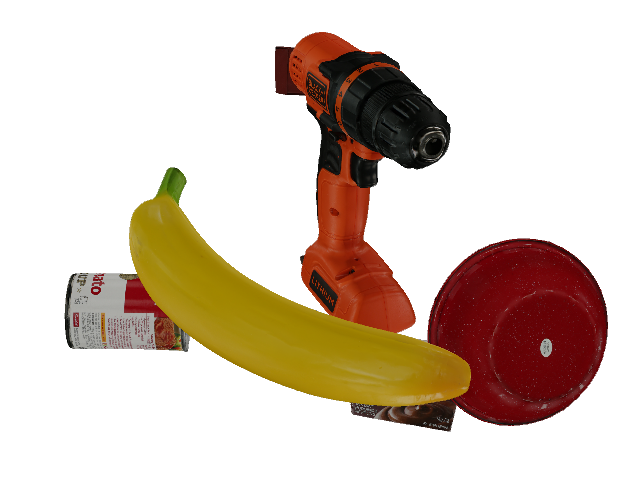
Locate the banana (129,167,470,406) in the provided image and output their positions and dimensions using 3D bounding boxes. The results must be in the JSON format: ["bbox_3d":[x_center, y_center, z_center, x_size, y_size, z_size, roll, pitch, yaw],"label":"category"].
[{"bbox_3d":[-0.027,0.028,0.494,0.198,0.069,0.037,35,-24,25],"label":"banana"}]

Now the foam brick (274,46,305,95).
[{"bbox_3d":[-0.007,-0.184,1.167,0.078,0.051,0.053,0,11,-16],"label":"foam brick"}]

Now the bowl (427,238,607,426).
[{"bbox_3d":[0.172,0.081,0.874,0.162,0.162,0.055,0,8,-12],"label":"bowl"}]

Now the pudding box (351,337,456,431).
[{"bbox_3d":[0.096,0.152,1.158,0.113,0.090,0.039,9,22,-2],"label":"pudding box"}]

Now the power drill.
[{"bbox_3d":[0.031,-0.032,0.713,0.057,0.188,0.185,-9,28,-18],"label":"power drill"}]

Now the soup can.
[{"bbox_3d":[-0.166,0.063,0.933,0.102,0.068,0.068,1,0,-2],"label":"soup can"}]
